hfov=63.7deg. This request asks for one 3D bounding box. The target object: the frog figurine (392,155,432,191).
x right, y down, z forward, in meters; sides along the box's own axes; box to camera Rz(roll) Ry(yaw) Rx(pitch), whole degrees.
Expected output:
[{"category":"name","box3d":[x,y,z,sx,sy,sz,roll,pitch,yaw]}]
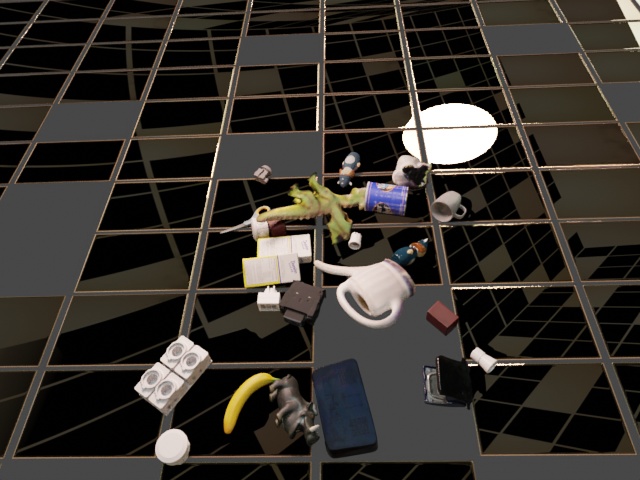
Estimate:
[{"category":"frog figurine","box3d":[0.324,-0.244,1.878,0.138,0.121,0.161,-27,18,-7]}]

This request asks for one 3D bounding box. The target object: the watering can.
[{"category":"watering can","box3d":[0.143,0.127,1.572,0.226,0.101,0.354,-26,45,-17]}]

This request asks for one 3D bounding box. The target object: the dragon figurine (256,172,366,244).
[{"category":"dragon figurine","box3d":[0.005,-0.087,1.733,0.245,0.119,0.416,43,56,15]}]
